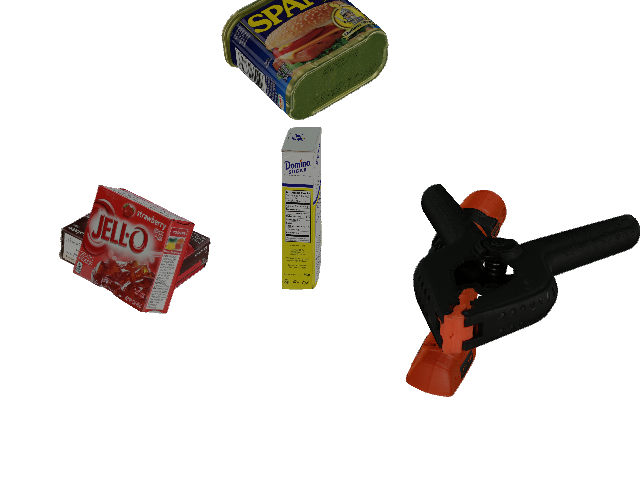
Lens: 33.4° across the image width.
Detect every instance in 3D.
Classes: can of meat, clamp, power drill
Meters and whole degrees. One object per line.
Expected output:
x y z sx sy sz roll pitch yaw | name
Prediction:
-0.010 -0.149 0.823 0.102 0.084 0.057 -33 -29 -20 | can of meat
0.113 0.014 0.738 0.165 0.036 0.209 13 29 28 | clamp
0.132 0.058 1.061 0.057 0.188 0.184 19 29 17 | power drill

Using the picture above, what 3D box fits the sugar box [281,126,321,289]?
-0.023 -0.039 1.270 0.048 0.176 0.093 0 23 5 | sugar box

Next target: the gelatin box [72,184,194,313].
-0.143 0.006 0.809 0.089 0.073 0.030 25 10 36 | gelatin box

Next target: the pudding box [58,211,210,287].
-0.175 0.008 1.011 0.114 0.039 0.089 22 30 18 | pudding box
